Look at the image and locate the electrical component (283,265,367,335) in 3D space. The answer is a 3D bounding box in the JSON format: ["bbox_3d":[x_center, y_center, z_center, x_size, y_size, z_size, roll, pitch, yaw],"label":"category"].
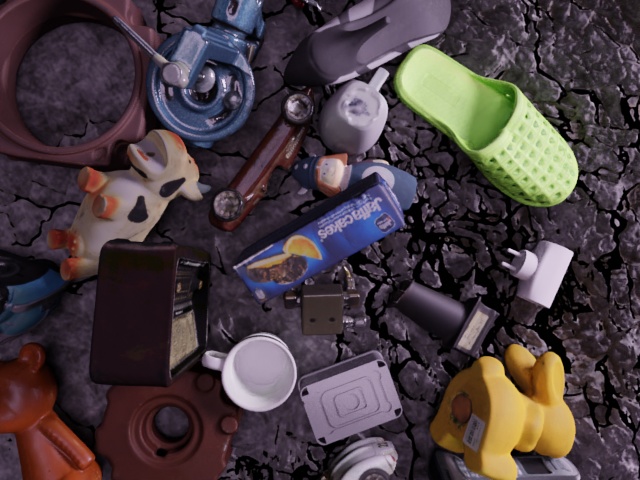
[{"bbox_3d":[0.005,0.077,0.675,0.102,0.045,0.078,-7,119,-1],"label":"electrical component"}]

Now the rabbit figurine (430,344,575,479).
[{"bbox_3d":[0.244,0.213,0.671,0.173,0.122,0.162,20,80,-18],"label":"rabbit figurine"}]

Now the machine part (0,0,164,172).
[{"bbox_3d":[-0.291,-0.186,0.631,0.202,0.087,0.201,8,91,-2],"label":"machine part"}]

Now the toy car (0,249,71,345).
[{"bbox_3d":[-0.384,0.069,0.622,0.162,0.109,0.102,16,108,5],"label":"toy car"}]

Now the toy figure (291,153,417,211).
[{"bbox_3d":[0.041,-0.076,0.669,0.154,0.057,0.064,12,53,-2],"label":"toy figure"}]

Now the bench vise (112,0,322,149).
[{"bbox_3d":[-0.114,-0.197,0.575,0.129,0.241,0.223,33,104,-7],"label":"bench vise"}]

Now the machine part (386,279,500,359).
[{"bbox_3d":[0.155,0.094,0.687,0.139,0.039,0.084,25,97,-5],"label":"machine part"}]

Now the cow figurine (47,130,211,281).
[{"bbox_3d":[-0.213,-0.041,0.619,0.086,0.127,0.195,49,115,23],"label":"cow figurine"}]

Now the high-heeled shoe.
[{"bbox_3d":[0.062,-0.249,0.645,0.249,0.145,0.086,-44,110,-46],"label":"high-heeled shoe"}]

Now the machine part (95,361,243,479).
[{"bbox_3d":[-0.183,0.226,0.657,0.179,0.056,0.179,0,91,-2],"label":"machine part"}]

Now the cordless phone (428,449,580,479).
[{"bbox_3d":[0.231,0.309,0.637,0.184,0.146,0.088,-7,100,-1],"label":"cordless phone"}]

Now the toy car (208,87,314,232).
[{"bbox_3d":[-0.063,-0.095,0.645,0.053,0.089,0.202,37,87,-3],"label":"toy car"}]

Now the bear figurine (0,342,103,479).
[{"bbox_3d":[-0.337,0.229,0.613,0.120,0.132,0.195,-22,99,24],"label":"bear figurine"}]

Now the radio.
[{"bbox_3d":[-0.167,0.070,0.572,0.073,0.229,0.131,3,86,-4],"label":"radio"}]

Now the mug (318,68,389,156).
[{"bbox_3d":[0.050,-0.156,0.641,0.081,0.107,0.109,39,90,-5],"label":"mug"}]

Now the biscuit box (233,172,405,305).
[{"bbox_3d":[-0.001,-0.002,0.632,0.203,0.063,0.059,-30,104,14],"label":"biscuit box"}]

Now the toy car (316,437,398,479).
[{"bbox_3d":[0.009,0.313,0.660,0.202,0.073,0.056,-37,93,-2],"label":"toy car"}]
